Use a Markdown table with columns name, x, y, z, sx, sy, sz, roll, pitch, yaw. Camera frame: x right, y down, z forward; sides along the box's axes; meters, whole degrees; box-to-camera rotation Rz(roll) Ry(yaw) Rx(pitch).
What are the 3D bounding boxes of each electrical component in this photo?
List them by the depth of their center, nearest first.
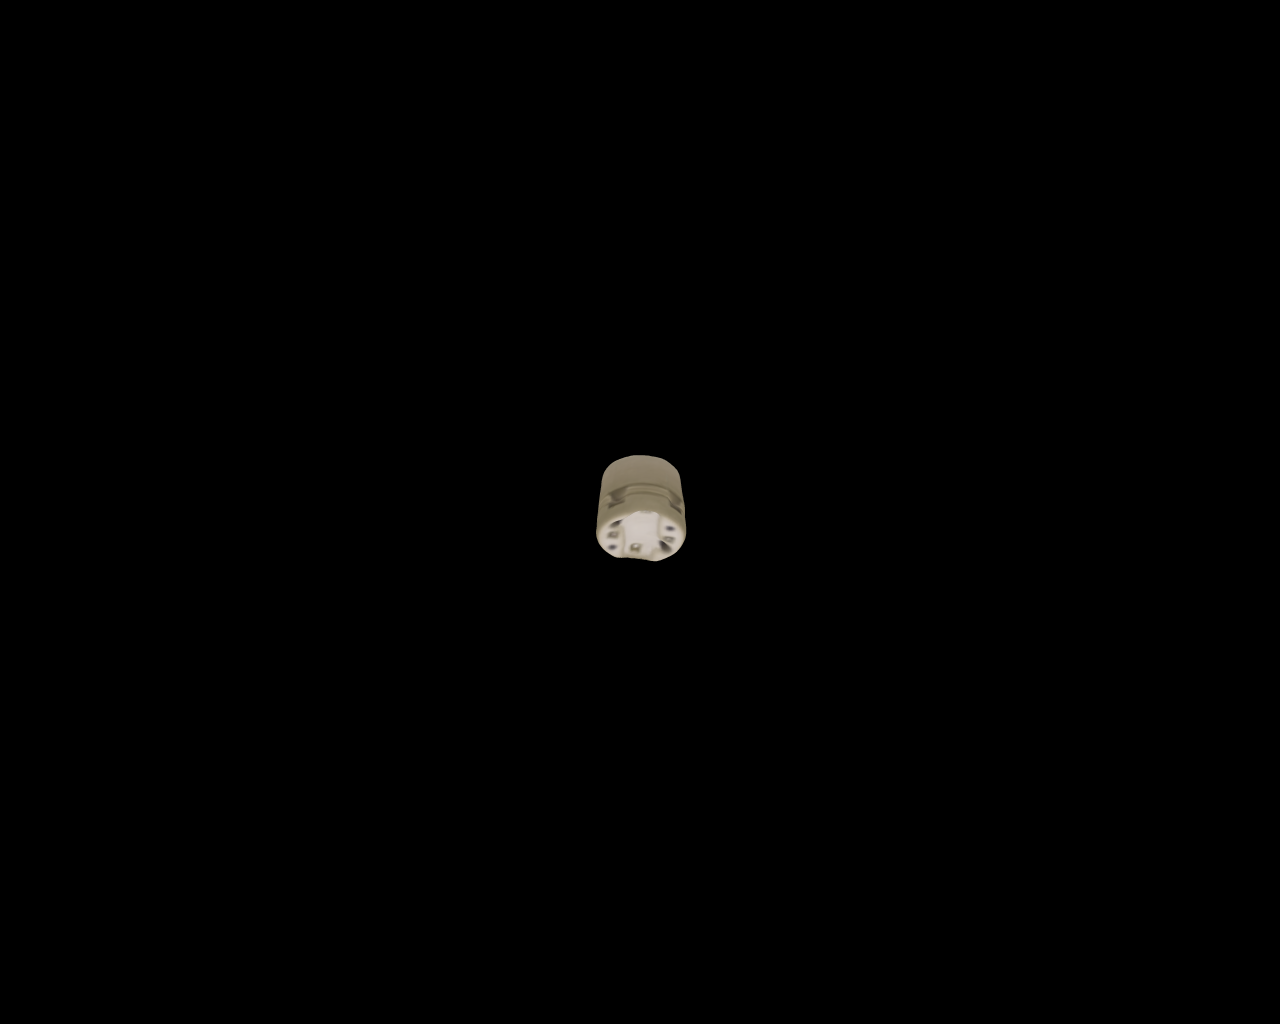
| name | x | y | z | sx | sy | sz | roll | pitch | yaw |
| --- | --- | --- | --- | --- | --- | --- | --- | --- | --- |
| electrical component | 0.001 | -0.003 | 0.650 | 0.055 | 0.047 | 0.055 | 0 | -37 | 0 |
